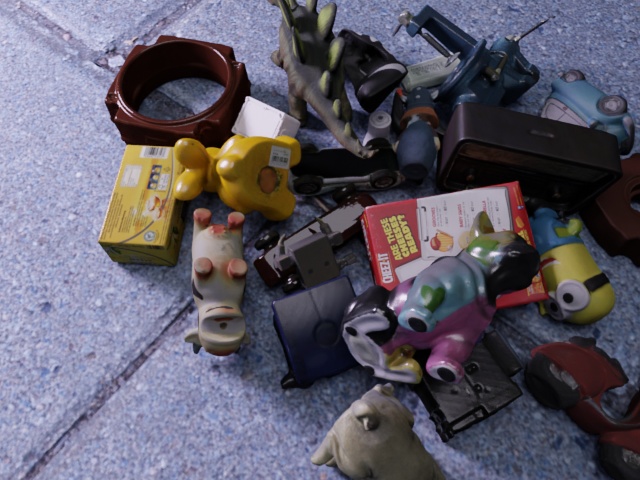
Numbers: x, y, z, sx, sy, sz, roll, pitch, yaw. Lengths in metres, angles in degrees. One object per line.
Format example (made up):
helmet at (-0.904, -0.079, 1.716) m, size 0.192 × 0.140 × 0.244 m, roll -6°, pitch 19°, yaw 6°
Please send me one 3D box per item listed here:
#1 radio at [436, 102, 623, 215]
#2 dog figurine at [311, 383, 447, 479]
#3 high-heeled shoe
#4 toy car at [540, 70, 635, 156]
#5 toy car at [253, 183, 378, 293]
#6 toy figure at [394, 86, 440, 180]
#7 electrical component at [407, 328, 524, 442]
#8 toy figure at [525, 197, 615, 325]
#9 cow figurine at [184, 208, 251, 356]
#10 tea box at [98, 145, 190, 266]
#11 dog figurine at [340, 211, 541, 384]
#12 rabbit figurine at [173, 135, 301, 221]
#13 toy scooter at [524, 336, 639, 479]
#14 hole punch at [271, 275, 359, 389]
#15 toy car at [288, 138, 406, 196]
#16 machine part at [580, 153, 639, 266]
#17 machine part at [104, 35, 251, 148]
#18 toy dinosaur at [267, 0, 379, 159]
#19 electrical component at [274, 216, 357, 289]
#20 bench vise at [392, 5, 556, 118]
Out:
radio at (0.286, -0.110, 0.767) m, size 0.230 × 0.131 × 0.073 m, roll 12°, pitch 62°, yaw -3°
dog figurine at (0.099, 0.259, 0.565) m, size 0.121 × 0.172 × 0.191 m, roll -44°, pitch 62°, yaw -9°
high-heeled shoe at (0.063, -0.285, 0.857) m, size 0.145 × 0.086 × 0.249 m, roll 42°, pitch 25°, yaw -2°
toy car at (0.401, -0.183, 0.840) m, size 0.103 × 0.109 × 0.162 m, roll -34°, pitch 57°, yaw 2°
toy car at (-0.002, -0.002, 0.769) m, size 0.202 × 0.053 × 0.089 m, roll -34°, pitch 87°, yaw -15°
toy figure at (0.148, -0.165, 0.815) m, size 0.064 × 0.057 × 0.154 m, roll 13°, pitch 62°, yaw -5°
electrical component at (0.182, 0.168, 0.673) m, size 0.134 × 0.058 × 0.115 m, roll -27°, pitch 67°, yaw -13°
toy figure at (0.333, 0.028, 0.736) m, size 0.089 × 0.082 × 0.180 m, roll -11°, pitch 60°, yaw -3°
cow figurine at (-0.135, 0.066, 0.706) m, size 0.085 × 0.127 × 0.195 m, roll 0°, pitch 45°, yaw -14°
tea box at (-0.248, -0.052, 0.789) m, size 0.098 × 0.068 × 0.169 m, roll 5°, pitch 63°, yaw 3°
dog figurine at (0.147, 0.059, 0.630) m, size 0.219 × 0.192 × 0.108 m, roll -43°, pitch 108°, yaw -36°
rabbit figurine at (-0.134, -0.091, 0.772) m, size 0.162 × 0.121 × 0.173 m, roll -8°, pitch 16°, yaw -41°
toy scooter at (0.351, 0.185, 0.654) m, size 0.135 × 0.075 × 0.184 m, roll -33°, pitch 69°, yaw -16°
hole punch at (0.003, 0.115, 0.688) m, size 0.142 × 0.092 × 0.116 m, roll -19°, pitch 67°, yaw -14°
toy car at (0.035, -0.110, 0.826) m, size 0.202 × 0.056 × 0.073 m, roll -5°, pitch 65°, yaw -5°
machine part at (0.478, -0.049, 0.790) m, size 0.179 × 0.056 × 0.179 m, roll -1°, pitch 61°, yaw 1°
machine part at (-0.228, -0.234, 0.879) m, size 0.201 × 0.087 × 0.201 m, roll 12°, pitch 61°, yaw 7°
toy dinosaur at (-0.010, -0.267, 0.832) m, size 0.105 × 0.198 × 0.472 m, roll -21°, pitch 62°, yaw -7°
electrical component at (-0.010, 0.018, 0.716) m, size 0.102 × 0.078 × 0.045 m, roll -31°, pitch 22°, yaw -13°
bench vise at (0.234, -0.299, 0.866) m, size 0.240 × 0.129 × 0.223 m, roll 38°, pitch 74°, yaw -5°
